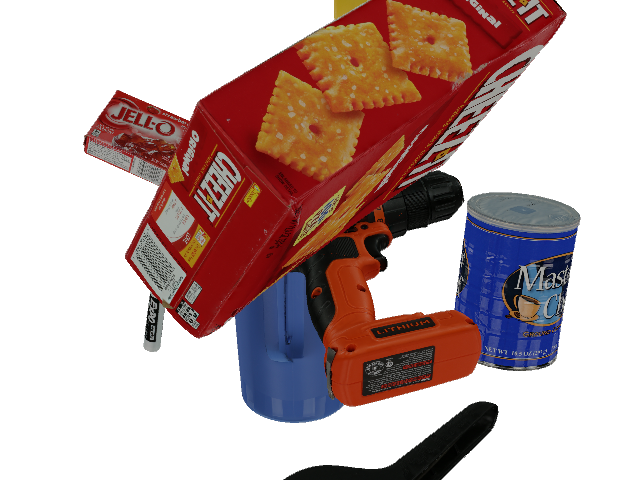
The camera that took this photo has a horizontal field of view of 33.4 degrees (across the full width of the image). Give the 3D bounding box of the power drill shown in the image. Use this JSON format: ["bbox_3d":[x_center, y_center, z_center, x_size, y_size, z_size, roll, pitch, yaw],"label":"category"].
[{"bbox_3d":[0.045,0.024,0.774,0.184,0.057,0.188,-15,42,-11],"label":"power drill"}]

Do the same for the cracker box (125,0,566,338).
[{"bbox_3d":[0.012,-0.052,0.567,0.213,0.072,0.164,-35,-9,-33],"label":"cracker box"}]

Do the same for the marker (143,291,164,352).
[{"bbox_3d":[-0.178,0.072,1.161,0.020,0.121,0.020,8,36,-6],"label":"marker"}]

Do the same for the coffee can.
[{"bbox_3d":[0.179,0.036,0.995,0.103,0.140,0.103,4,19,-2],"label":"coffee can"}]

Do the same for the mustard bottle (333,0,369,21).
[{"bbox_3d":[0.046,-0.176,0.911,0.058,0.192,0.096,11,33,26],"label":"mustard bottle"}]

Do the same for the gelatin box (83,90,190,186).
[{"bbox_3d":[-0.176,-0.101,1.042,0.089,0.073,0.030,24,-41,-1],"label":"gelatin box"}]

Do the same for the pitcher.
[{"bbox_3d":[-0.026,0.052,1.014,0.149,0.243,0.145,-16,28,-34],"label":"pitcher"}]

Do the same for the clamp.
[{"bbox_3d":[0.040,0.162,0.651,0.210,0.036,0.164,-5,29,-3],"label":"clamp"}]
